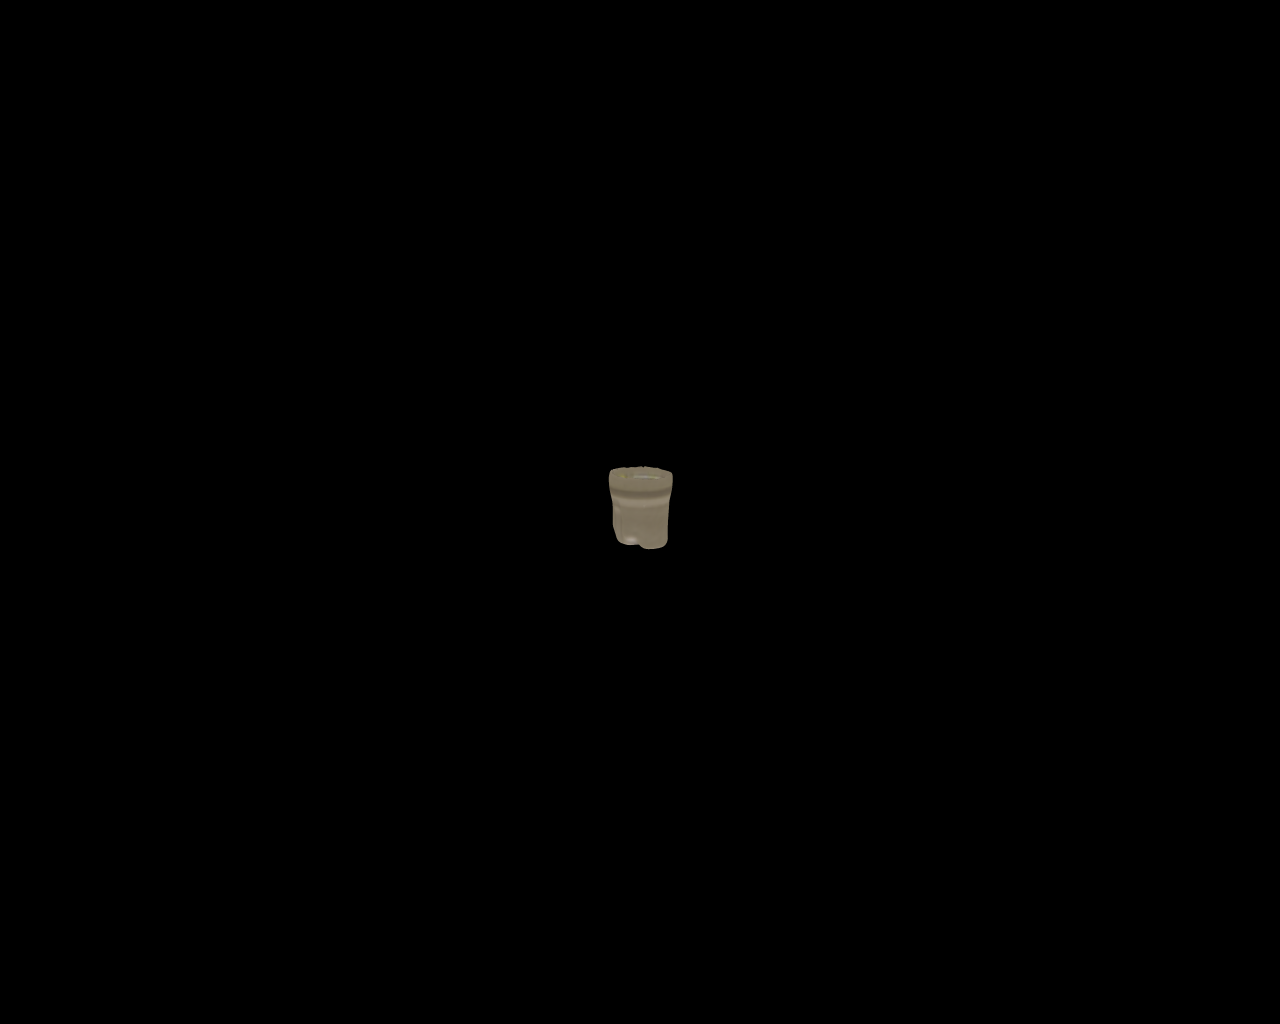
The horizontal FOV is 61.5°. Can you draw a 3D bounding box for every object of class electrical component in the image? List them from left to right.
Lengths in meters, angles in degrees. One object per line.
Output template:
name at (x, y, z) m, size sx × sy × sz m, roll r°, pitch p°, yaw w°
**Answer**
electrical component at (0.001, -0.003, 0.650) m, size 0.040 × 0.046 × 0.040 m, roll 0°, pitch 14°, yaw 0°
